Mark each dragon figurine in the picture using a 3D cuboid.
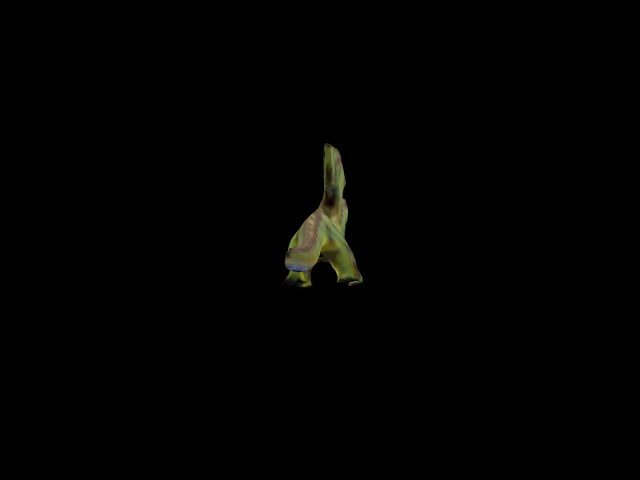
[{"bbox_3d":[0.003,-0.043,0.850,0.122,0.245,0.406,-2,-12,8],"label":"dragon figurine"}]
